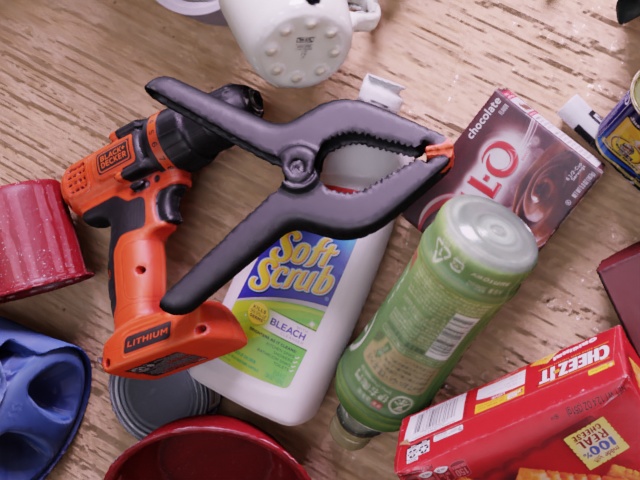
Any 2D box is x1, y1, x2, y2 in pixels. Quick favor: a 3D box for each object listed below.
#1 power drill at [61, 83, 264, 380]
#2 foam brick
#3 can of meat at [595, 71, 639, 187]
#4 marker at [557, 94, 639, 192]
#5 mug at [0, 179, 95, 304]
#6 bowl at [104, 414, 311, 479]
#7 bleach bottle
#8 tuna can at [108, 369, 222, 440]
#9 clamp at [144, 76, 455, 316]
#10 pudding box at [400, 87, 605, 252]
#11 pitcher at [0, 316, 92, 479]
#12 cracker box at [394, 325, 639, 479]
[{"bbox_3d":[-0.105,-0.005,0.768,0.185,0.057,0.187,-24,64,30],"label":"power drill"},{"bbox_3d":[0.220,0.040,0.693,0.051,0.053,0.078,-25,89,22],"label":"foam brick"},{"bbox_3d":[0.225,-0.060,0.651,0.102,0.084,0.057,43,78,7],"label":"can of meat"},{"bbox_3d":[0.206,-0.048,0.702,0.121,0.020,0.020,46,110,8],"label":"marker"},{"bbox_3d":[-0.241,0.004,0.825,0.093,0.117,0.081,-20,85,58],"label":"mug"},{"bbox_3d":[-0.081,0.184,0.803,0.162,0.055,0.162,0,122,0],"label":"bowl"},{"bbox_3d":[-0.005,0.001,0.765,0.103,0.068,0.251,25,103,18],"label":"bleach bottle"},{"bbox_3d":[-0.120,0.117,0.838,0.086,0.033,0.086,3,99,19],"label":"tuna can"},{"bbox_3d":[-0.019,-0.051,0.704,0.210,0.036,0.164,-14,77,5],"label":"clamp"},{"bbox_3d":[0.123,-0.033,0.724,0.090,0.039,0.114,40,110,10],"label":"pudding box"},{"bbox_3d":[-0.318,0.110,0.867,0.243,0.144,0.149,22,93,19],"label":"pitcher"},{"bbox_3d":[0.172,0.184,0.693,0.164,0.072,0.213,-28,106,22],"label":"cracker box"}]
